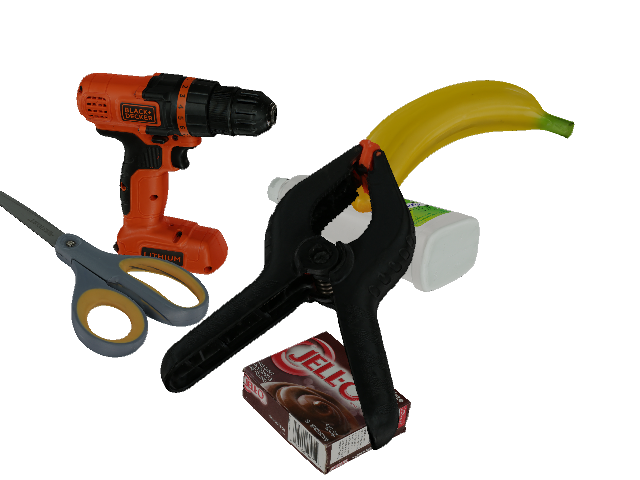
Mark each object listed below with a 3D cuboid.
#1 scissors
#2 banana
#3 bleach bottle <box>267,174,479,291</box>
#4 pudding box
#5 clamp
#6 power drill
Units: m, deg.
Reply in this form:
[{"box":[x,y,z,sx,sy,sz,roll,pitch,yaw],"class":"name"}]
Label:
[{"box":[-0.171,0.019,0.708,0.202,0.016,0.096,21,42,16],"class":"scissors"},{"box":[0.083,-0.072,0.714,0.197,0.037,0.070,-22,43,-31],"class":"banana"},{"box":[0.038,-0.021,1.128,0.251,0.068,0.102,20,27,37],"class":"bleach bottle"},{"box":[0.003,0.130,0.873,0.089,0.039,0.114,-22,44,-33],"class":"pudding box"},{"box":[0.009,0.025,0.542,0.120,0.171,0.039,24,-26,16],"class":"clamp"},{"box":[-0.127,-0.063,0.983,0.184,0.188,0.057,9,30,14],"class":"power drill"}]
